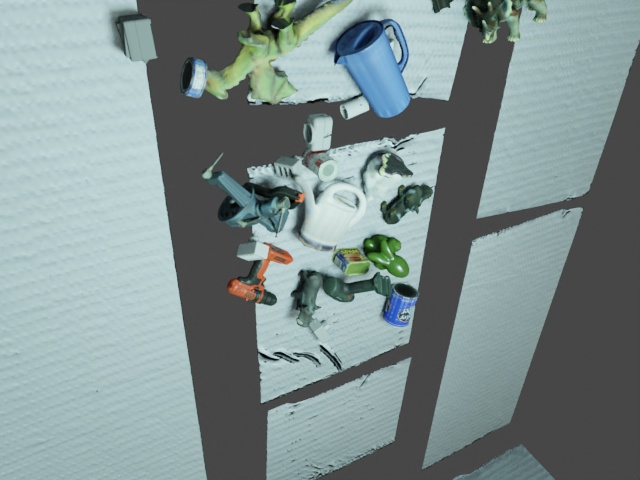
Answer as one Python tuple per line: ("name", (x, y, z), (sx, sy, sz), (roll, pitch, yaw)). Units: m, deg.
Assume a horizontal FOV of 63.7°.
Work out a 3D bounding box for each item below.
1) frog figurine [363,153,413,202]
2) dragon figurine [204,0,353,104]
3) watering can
("frog figurine", (0.191, -0.192, 1.590), (0.138, 0.124, 0.156), (-20, 165, -31))
("dragon figurine", (-0.099, -0.442, 1.239), (0.413, 0.124, 0.237), (-20, 146, -19))
("watering can", (0.005, -0.076, 1.507), (0.346, 0.105, 0.222), (10, 114, -49))
